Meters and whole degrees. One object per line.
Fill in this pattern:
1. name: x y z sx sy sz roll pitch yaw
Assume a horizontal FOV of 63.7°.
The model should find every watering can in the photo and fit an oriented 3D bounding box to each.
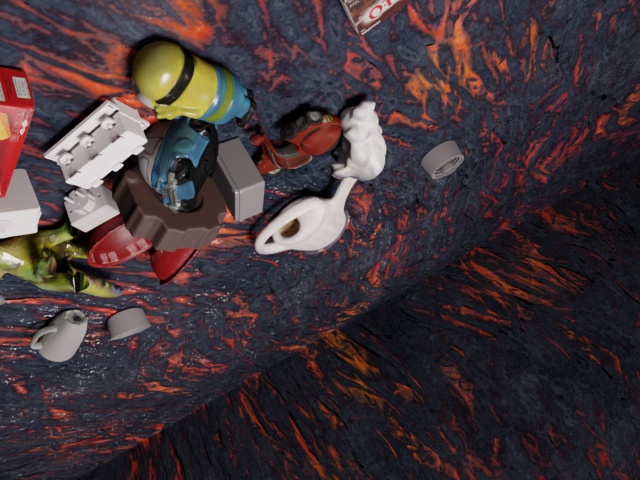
1. watering can: 0.004 -0.061 1.217 0.345 0.105 0.223 -35 160 17

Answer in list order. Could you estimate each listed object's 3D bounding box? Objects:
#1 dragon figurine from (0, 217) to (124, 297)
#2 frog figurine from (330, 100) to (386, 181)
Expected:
1. dragon figurine: -0.511 0.054 0.868 0.243 0.124 0.402 -9 155 -5
2. frog figurine: 0.087 -0.199 1.004 0.156 0.123 0.140 -61 176 40
